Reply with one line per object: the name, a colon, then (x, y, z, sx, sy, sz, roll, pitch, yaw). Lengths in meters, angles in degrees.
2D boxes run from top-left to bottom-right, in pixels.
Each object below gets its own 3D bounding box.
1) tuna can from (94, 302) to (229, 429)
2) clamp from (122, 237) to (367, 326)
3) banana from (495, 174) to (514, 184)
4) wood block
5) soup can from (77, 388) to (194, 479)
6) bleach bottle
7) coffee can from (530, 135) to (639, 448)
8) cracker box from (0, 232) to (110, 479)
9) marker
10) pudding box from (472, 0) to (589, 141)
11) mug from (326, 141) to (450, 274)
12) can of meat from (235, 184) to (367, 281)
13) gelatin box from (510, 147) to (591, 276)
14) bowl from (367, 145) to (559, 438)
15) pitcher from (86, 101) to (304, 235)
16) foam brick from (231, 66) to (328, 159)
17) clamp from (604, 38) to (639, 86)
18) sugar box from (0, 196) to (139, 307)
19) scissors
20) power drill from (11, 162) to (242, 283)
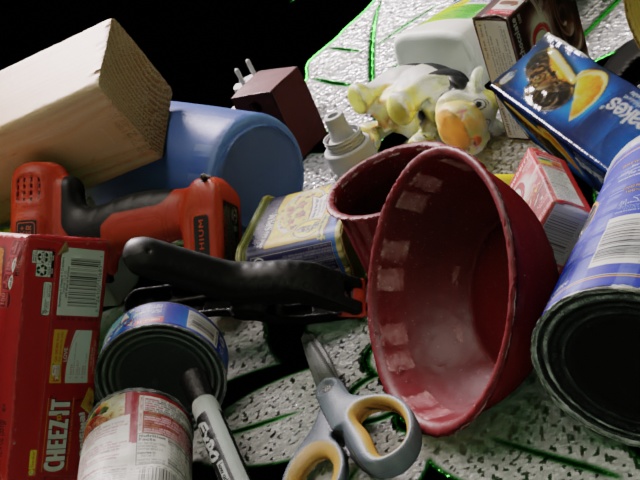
tuna can: (-0.103, 0.084, 0.701, 0.086, 0.086, 0.033, -22, 25, 10)
clamp: (-0.057, 0.037, 0.730, 0.120, 0.171, 0.039, 140, 138, -67)
banana: (0.089, -0.037, 0.807, 0.069, 0.037, 0.198, -14, 16, -41)
wood block: (-0.237, -0.091, 0.894, 0.206, 0.090, 0.091, -19, 44, 21)
soup can: (-0.107, 0.142, 0.620, 0.068, 0.068, 0.102, -24, 27, 6)
bleach bottle: (0.186, -0.228, 1.032, 0.103, 0.068, 0.250, 6, 38, 49)
coffee can: (0.177, 0.021, 0.541, 0.103, 0.103, 0.140, -5, 34, 36)
cracker box: (-0.244, 0.074, 0.762, 0.214, 0.164, 0.071, 3, -3, 44)
marker: (-0.060, 0.119, 0.635, 0.020, 0.020, 0.121, -28, 43, -3)
pudding box: (0.170, -0.147, 0.840, 0.039, 0.113, 0.090, 8, 43, 44)
mug: (0.057, -0.012, 0.733, 0.093, 0.081, 0.117, -32, 27, -10)
can of meat: (-0.005, 0.001, 0.796, 0.084, 0.057, 0.102, -13, 29, 23)
gelatin box: (0.126, -0.001, 0.653, 0.073, 0.030, 0.089, -93, 24, -60)
bowl: (0.085, 0.029, 0.601, 0.055, 0.162, 0.162, 3, 17, -23)
pitcher: (-0.123, -0.065, 0.962, 0.243, 0.145, 0.149, 10, 57, 45)
foam brick: (-0.038, -0.119, 1.018, 0.053, 0.078, 0.051, -1, 34, 41)
clamp: (0.287, -0.135, 0.783, 0.210, 0.036, 0.165, -35, 38, 1)
sugar box: (-0.251, 0.017, 0.950, 0.177, 0.093, 0.048, -7, 33, 33)
scissors: (-0.004, 0.109, 0.645, 0.096, 0.016, 0.202, -42, 21, -12)
power drill: (-0.154, 0.026, 0.817, 0.188, 0.184, 0.057, -4, -6, 13)
